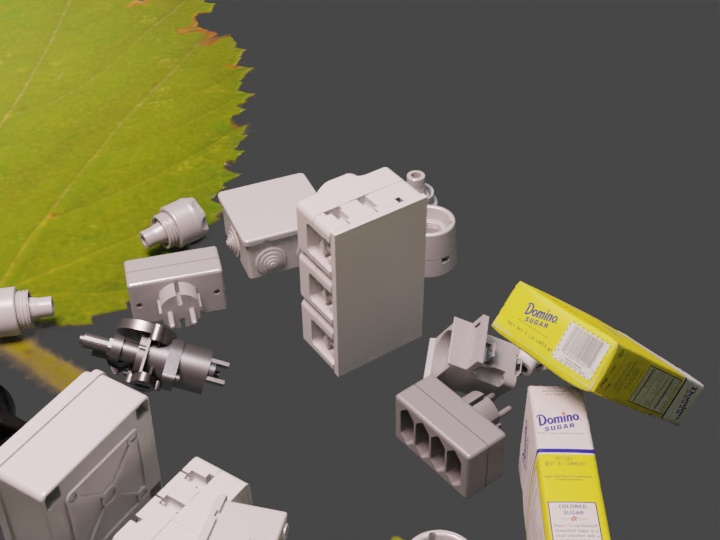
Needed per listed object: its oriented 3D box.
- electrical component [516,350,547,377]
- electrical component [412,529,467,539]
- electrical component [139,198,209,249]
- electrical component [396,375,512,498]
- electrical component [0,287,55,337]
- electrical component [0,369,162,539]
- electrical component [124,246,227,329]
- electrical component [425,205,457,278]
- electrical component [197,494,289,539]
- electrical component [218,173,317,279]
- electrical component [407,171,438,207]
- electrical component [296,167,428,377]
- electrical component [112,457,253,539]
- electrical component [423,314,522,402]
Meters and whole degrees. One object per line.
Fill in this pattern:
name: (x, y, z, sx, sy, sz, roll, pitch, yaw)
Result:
electrical component: (0.147, 0.063, 0.890, 0.043, 0.043, 0.062, 19, 44, 24)
electrical component: (0.053, 0.206, 0.710, 0.055, 0.047, 0.055, -1, 38, 1)
electrical component: (-0.181, -0.041, 1.031, 0.062, 0.043, 0.043, -28, 46, -27)
electrical component: (0.082, 0.117, 0.820, 0.076, 0.047, 0.083, -27, 45, -28)
electrical component: (-0.300, 0.036, 0.939, 0.062, 0.043, 0.043, -8, 39, -10)
electrical component: (-0.195, 0.145, 0.746, 0.056, 0.108, 0.108, 21, 44, 22)
electrical component: (-0.159, 0.025, 0.944, 0.083, 0.047, 0.075, -10, 39, -11)
electrical component: (0.063, -0.028, 1.004, 0.055, 0.047, 0.055, -1, 38, 1)
electrical component: (-0.079, 0.205, 0.674, 0.048, 0.099, 0.099, 9, 28, 7)
electrical component: (-0.080, -0.042, 1.024, 0.100, 0.048, 0.099, -15, 40, -16)
electrical component: (0.054, -0.066, 1.039, 0.043, 0.062, 0.043, -1, 38, 1)
electrical component: (0.000, 0.000, 0.887, 0.089, 0.150, 0.062, -24, 45, -26)
electrical component: (-0.117, 0.183, 0.742, 0.056, 0.050, 0.089, 22, 44, 27)
electrical component: (0.090, 0.074, 0.855, 0.064, 0.081, 0.042, 20, 58, -14)
